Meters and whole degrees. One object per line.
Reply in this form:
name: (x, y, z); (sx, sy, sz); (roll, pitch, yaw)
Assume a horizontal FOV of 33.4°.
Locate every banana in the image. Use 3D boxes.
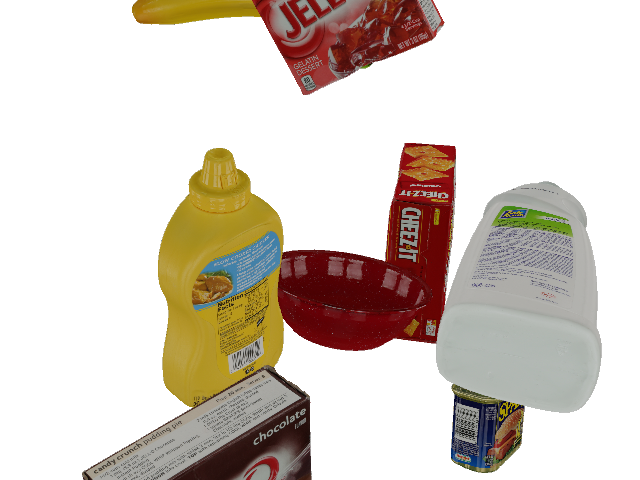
banana: (-0.046, -0.180, 0.818); (0.198, 0.069, 0.037); (13, -40, 16)

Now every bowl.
bowl: (0.021, 0.060, 0.998); (0.162, 0.055, 0.162); (8, 17, -3)

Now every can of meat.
can of meat: (0.177, 0.185, 1.120); (0.058, 0.084, 0.101); (11, 18, 31)

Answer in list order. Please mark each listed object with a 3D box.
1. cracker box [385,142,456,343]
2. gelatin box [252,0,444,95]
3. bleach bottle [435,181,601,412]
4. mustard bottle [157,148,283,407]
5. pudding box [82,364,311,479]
cracker box: (0.114, -0.004, 1.218); (0.072, 0.164, 0.213); (5, 22, 7)
gelatin box: (0.012, -0.130, 0.589); (0.089, 0.073, 0.030); (-19, 21, 29)
bleach bottle: (0.152, 0.019, 0.748); (0.103, 0.068, 0.250); (12, 28, 14)
mustard bottle: (-0.069, 0.022, 0.745); (0.096, 0.192, 0.058); (-27, 45, -34)
pudding box: (-0.056, 0.125, 0.524); (0.113, 0.090, 0.039); (-30, 46, -33)
